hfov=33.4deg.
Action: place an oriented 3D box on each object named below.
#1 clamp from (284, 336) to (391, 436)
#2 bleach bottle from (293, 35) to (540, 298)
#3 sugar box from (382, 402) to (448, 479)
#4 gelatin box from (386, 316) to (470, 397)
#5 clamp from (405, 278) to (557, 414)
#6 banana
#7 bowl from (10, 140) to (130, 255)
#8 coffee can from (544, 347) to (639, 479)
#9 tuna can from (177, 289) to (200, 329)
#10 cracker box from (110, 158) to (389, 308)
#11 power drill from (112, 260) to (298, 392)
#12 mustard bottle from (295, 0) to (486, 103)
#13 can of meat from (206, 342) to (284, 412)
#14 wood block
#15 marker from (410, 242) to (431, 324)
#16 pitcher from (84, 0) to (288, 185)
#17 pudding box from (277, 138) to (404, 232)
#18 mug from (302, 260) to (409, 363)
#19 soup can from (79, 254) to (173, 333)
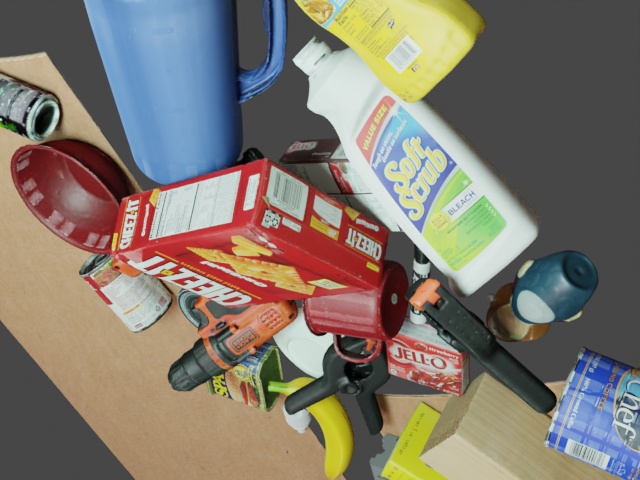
[{"bbox_3d":[0.043,0.164,1.222,0.120,0.039,0.172,18,134,-17],"label":"clamp"},{"bbox_3d":[0.071,-0.071,0.917,0.250,0.068,0.103,44,111,-8],"label":"bleach bottle"},{"bbox_3d":[0.167,0.271,1.211,0.176,0.093,0.048,29,143,8],"label":"sugar box"},{"bbox_3d":[0.115,0.124,1.141,0.089,0.030,0.073,17,138,23],"label":"gelatin box"},{"bbox_3d":[0.125,0.079,0.986,0.165,0.036,0.209,38,177,41],"label":"clamp"},{"bbox_3d":[0.006,0.231,1.334,0.070,0.037,0.197,-11,128,24],"label":"banana"},{"bbox_3d":[-0.274,-0.060,1.229,0.162,0.055,0.162,22,142,18],"label":"bowl"},{"bbox_3d":[0.293,0.173,0.991,0.140,0.102,0.103,22,142,19],"label":"coffee can"},{"bbox_3d":[-0.128,0.078,1.284,0.086,0.033,0.086,22,142,18],"label":"tuna can"},{"bbox_3d":[-0.069,0.003,1.007,0.214,0.072,0.164,-11,151,44],"label":"cracker box"},{"bbox_3d":[-0.146,0.069,1.211,0.185,0.057,0.187,-36,107,16],"label":"power drill"},{"bbox_3d":[0.030,-0.198,0.829,0.191,0.058,0.096,40,143,-6],"label":"mustard bottle"},{"bbox_3d":[-0.096,0.162,1.332,0.084,0.057,0.102,16,140,21],"label":"can of meat"},{"bbox_3d":[0.224,0.246,1.141,0.206,0.090,0.091,36,144,-1],"label":"wood block"},{"bbox_3d":[0.101,0.040,1.069,0.020,0.020,0.121,20,141,20],"label":"marker"},{"bbox_3d":[-0.120,-0.162,0.943,0.149,0.144,0.243,40,153,29],"label":"pitcher"},{"bbox_3d":[0.026,-0.051,1.013,0.114,0.039,0.090,3,134,40],"label":"pudding box"},{"bbox_3d":[0.039,0.069,1.084,0.082,0.093,0.117,6,103,27],"label":"mug"},{"bbox_3d":[-0.239,0.057,1.319,0.069,0.068,0.102,-15,121,47],"label":"soup can"}]
